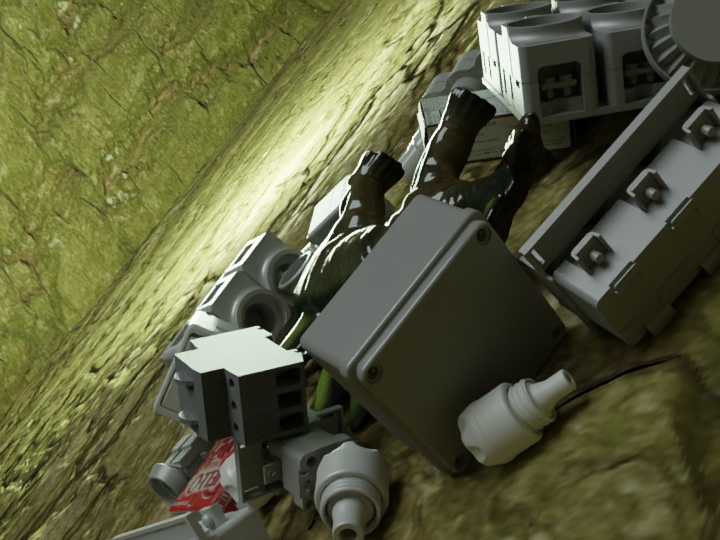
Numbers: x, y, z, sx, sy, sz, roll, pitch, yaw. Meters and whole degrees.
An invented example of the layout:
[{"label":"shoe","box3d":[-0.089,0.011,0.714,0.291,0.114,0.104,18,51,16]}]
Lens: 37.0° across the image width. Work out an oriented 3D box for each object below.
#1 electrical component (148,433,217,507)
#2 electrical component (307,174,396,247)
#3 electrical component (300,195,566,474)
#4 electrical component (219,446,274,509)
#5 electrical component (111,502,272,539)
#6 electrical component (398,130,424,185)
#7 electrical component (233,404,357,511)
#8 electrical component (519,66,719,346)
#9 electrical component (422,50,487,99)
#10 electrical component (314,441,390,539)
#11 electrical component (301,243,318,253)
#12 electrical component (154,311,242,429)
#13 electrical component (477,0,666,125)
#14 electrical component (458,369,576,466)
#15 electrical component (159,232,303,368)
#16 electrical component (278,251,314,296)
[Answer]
[{"label":"electrical component","box3d":[-0.147,0.170,0.914,0.055,0.048,0.066,-49,12,-35]},{"label":"electrical component","box3d":[-0.006,-0.043,1.024,0.061,0.062,0.096,-43,15,20]},{"label":"electrical component","box3d":[0.042,0.035,0.578,0.108,0.108,0.056,-51,39,-11]},{"label":"electrical component","box3d":[-0.068,0.138,0.772,0.062,0.043,0.043,-44,15,9]},{"label":"electrical component","box3d":[-0.107,0.193,0.698,0.063,0.078,0.121,-32,1,-39]},{"label":"electrical component","box3d":[0.060,-0.108,1.053,0.046,0.040,0.040,-50,13,17]},{"label":"electrical component","box3d":[-0.036,0.119,0.676,0.081,0.042,0.064,-15,19,-35]},{"label":"electrical component","box3d":[0.148,-0.027,0.534,0.121,0.079,0.063,-48,36,-1]},{"label":"electrical component","box3d":[0.109,-0.175,1.055,0.138,0.052,0.073,-32,21,47]},{"label":"electrical component","box3d":[-0.005,0.130,0.611,0.043,0.043,0.062,-42,17,21]},{"label":"electrical component","box3d":[-0.060,0.002,1.103,0.081,0.043,0.043,-45,15,11]},{"label":"electrical component","box3d":[-0.128,0.092,0.888,0.061,0.062,0.096,-94,29,-79]},{"label":"electrical component","box3d":[0.151,-0.158,0.773,0.105,0.060,0.186,-9,19,1]},{"label":"electrical component","box3d":[0.081,0.071,0.538,0.061,0.035,0.035,-39,17,23]},{"label":"electrical component","box3d":[-0.102,0.049,1.006,0.150,0.089,0.062,-55,16,-27]},{"label":"electrical component","box3d":[-0.040,0.017,0.981,0.045,0.055,0.045,-44,15,15]}]
